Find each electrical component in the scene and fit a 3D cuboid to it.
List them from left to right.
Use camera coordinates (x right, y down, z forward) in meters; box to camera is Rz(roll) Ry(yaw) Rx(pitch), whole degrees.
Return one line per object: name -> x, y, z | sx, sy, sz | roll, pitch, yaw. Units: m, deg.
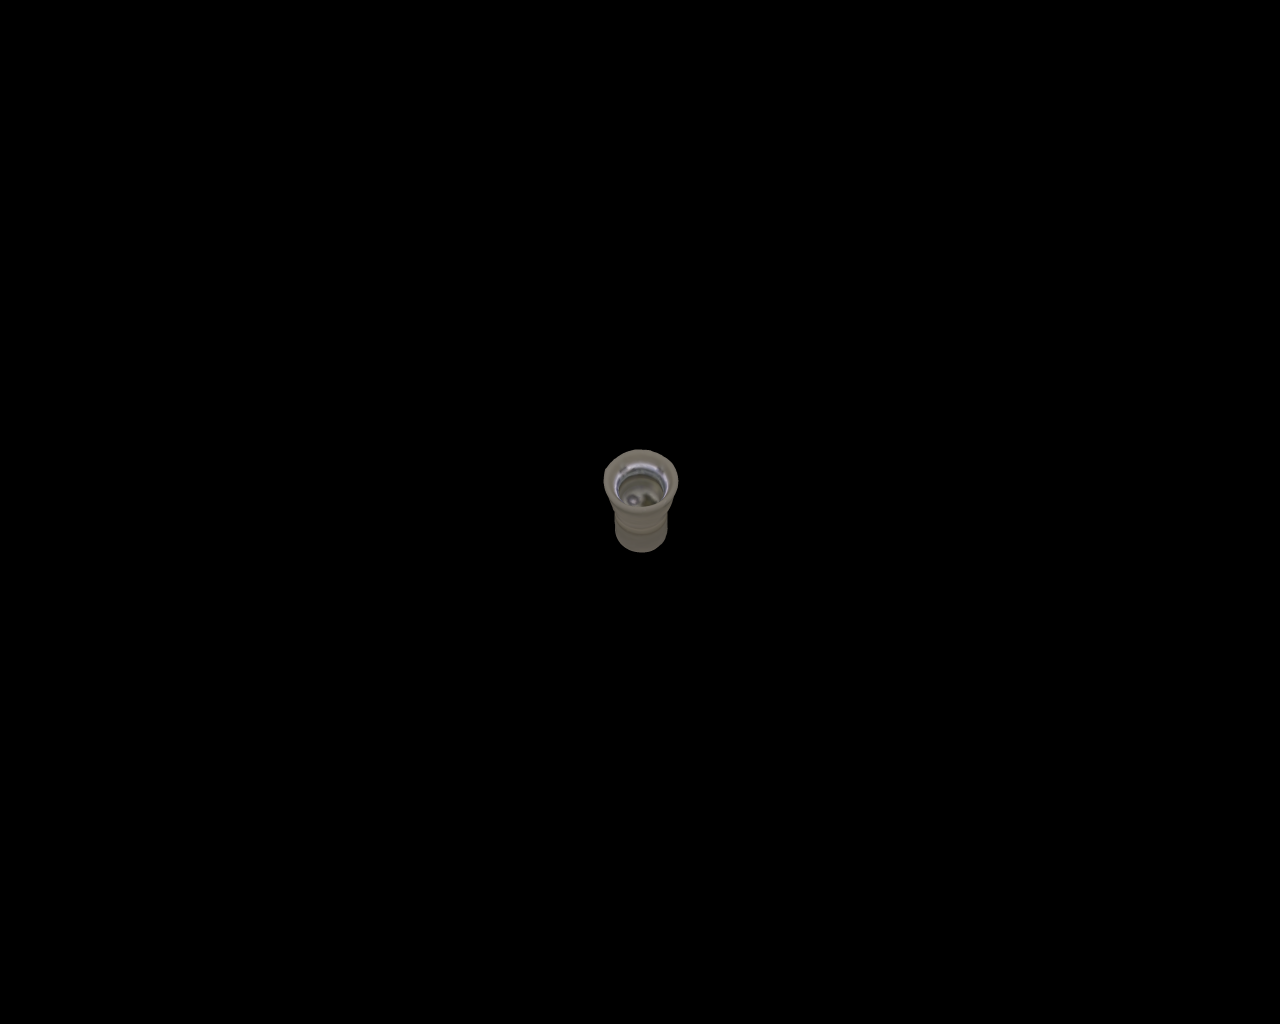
electrical component -> 0.001, -0.003, 0.650 | 0.044, 0.044, 0.065 | 0, -32, 0
